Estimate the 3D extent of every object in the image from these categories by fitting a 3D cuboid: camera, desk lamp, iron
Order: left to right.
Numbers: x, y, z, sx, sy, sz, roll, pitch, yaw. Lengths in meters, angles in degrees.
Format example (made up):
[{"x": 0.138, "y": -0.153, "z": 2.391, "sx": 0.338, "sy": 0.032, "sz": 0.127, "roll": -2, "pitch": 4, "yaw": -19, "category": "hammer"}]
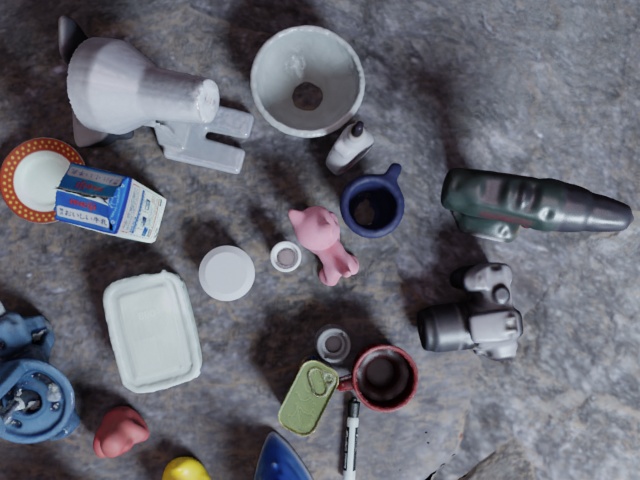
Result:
[{"x": -0.205, "y": -0.181, "z": 0.780, "sx": 0.203, "sy": 0.213, "sz": 0.118, "roll": 12, "pitch": 86, "yaw": -1, "category": "desk lamp"}, {"x": -0.045, "y": 0.408, "z": 0.784, "sx": 0.118, "sy": 0.141, "sz": 0.258, "roll": -12, "pitch": 87, "yaw": -3, "category": "iron"}, {"x": 0.213, "y": 0.108, "z": 0.834, "sx": 0.137, "sy": 0.100, "sz": 0.143, "roll": -6, "pitch": 86, "yaw": -2, "category": "camera"}]

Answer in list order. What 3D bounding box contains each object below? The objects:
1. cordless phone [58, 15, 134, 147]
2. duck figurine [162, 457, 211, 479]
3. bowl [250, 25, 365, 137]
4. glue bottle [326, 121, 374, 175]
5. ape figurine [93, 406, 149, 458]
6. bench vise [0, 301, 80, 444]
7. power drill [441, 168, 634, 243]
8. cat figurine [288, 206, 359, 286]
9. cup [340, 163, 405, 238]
[{"x": -0.326, "y": -0.214, "z": 0.792, "sx": 0.094, "sy": 0.185, "sz": 0.148, "roll": -5, "pitch": 86, "yaw": -2, "category": "cordless phone"}, {"x": -0.194, "y": 0.367, "z": 0.809, "sx": 0.077, "sy": 0.086, "sz": 0.104, "roll": -10, "pitch": 87, "yaw": -2, "category": "duck figurine"}, {"x": -0.019, "y": -0.228, "z": 0.860, "sx": 0.167, "sy": 0.074, "sz": 0.167, "roll": 0, "pitch": 86, "yaw": -2, "category": "bowl"}, {"x": 0.046, "y": -0.138, "z": 0.807, "sx": 0.078, "sy": 0.173, "sz": 0.037, "roll": -45, "pitch": 88, "yaw": -4, "category": "glue bottle"}, {"x": -0.285, "y": 0.279, "z": 0.808, "sx": 0.078, "sy": 0.092, "sz": 0.076, "roll": -1, "pitch": 86, "yaw": -2, "category": "ape figurine"}, {"x": -0.414, "y": 0.186, "z": 0.745, "sx": 0.121, "sy": 0.219, "sz": 0.207, "roll": -41, "pitch": 88, "yaw": -4, "category": "bench vise"}, {"x": 0.272, "y": -0.044, "z": 0.792, "sx": 0.229, "sy": 0.208, "sz": 0.076, "roll": 11, "pitch": 86, "yaw": -1, "category": "power drill"}, {"x": 0.008, "y": 0.003, "z": 0.824, "sx": 0.067, "sy": 0.117, "sz": 0.128, "roll": -32, "pitch": 88, "yaw": -4, "category": "cat figurine"}, {"x": 0.079, "y": -0.057, "z": 0.842, "sx": 0.091, "sy": 0.095, "sz": 0.118, "roll": 31, "pitch": 86, "yaw": 0, "category": "cup"}]
